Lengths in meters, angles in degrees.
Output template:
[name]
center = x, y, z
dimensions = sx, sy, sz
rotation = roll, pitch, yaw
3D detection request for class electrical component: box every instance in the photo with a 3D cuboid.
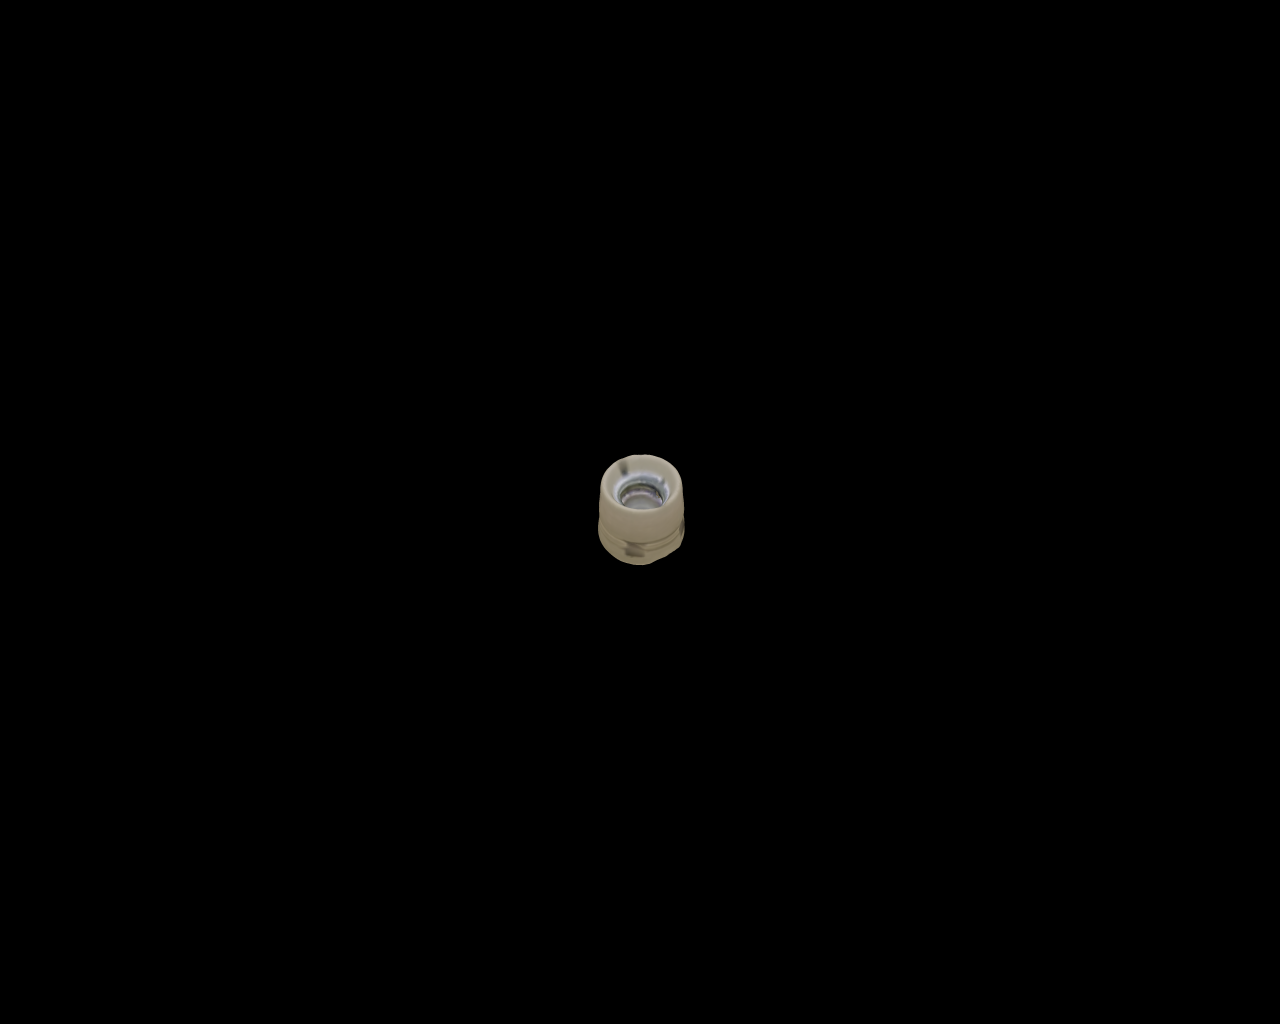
[electrical component]
center = 0.001, -0.003, 0.650
dimensions = 0.055, 0.055, 0.047
rotation = 0, -41, 0
